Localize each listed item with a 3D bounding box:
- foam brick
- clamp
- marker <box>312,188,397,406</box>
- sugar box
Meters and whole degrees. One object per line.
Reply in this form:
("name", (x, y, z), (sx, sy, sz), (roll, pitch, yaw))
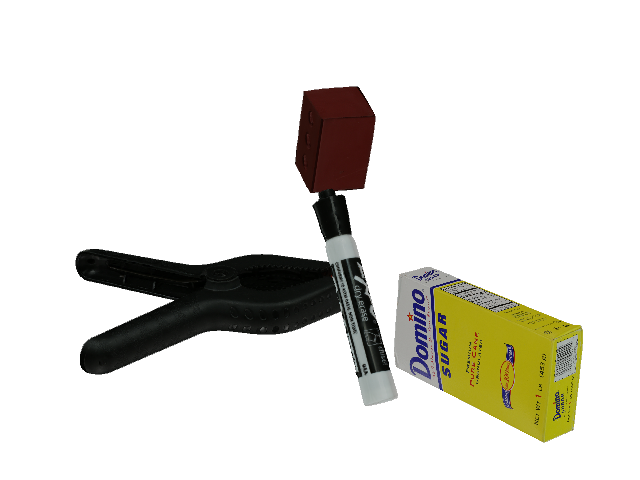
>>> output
("foam brick", (0.012, -0.088, 0.937), (0.051, 0.078, 0.053), (-4, 37, -17))
("clamp", (-0.080, 0.036, 0.778), (0.209, 0.036, 0.165), (-7, 26, -18))
("marker", (0.018, 0.030, 0.584), (0.020, 0.121, 0.020), (-14, -13, -3))
("sugar box", (0.136, 0.092, 0.903), (0.048, 0.093, 0.176), (-13, 23, -40))
